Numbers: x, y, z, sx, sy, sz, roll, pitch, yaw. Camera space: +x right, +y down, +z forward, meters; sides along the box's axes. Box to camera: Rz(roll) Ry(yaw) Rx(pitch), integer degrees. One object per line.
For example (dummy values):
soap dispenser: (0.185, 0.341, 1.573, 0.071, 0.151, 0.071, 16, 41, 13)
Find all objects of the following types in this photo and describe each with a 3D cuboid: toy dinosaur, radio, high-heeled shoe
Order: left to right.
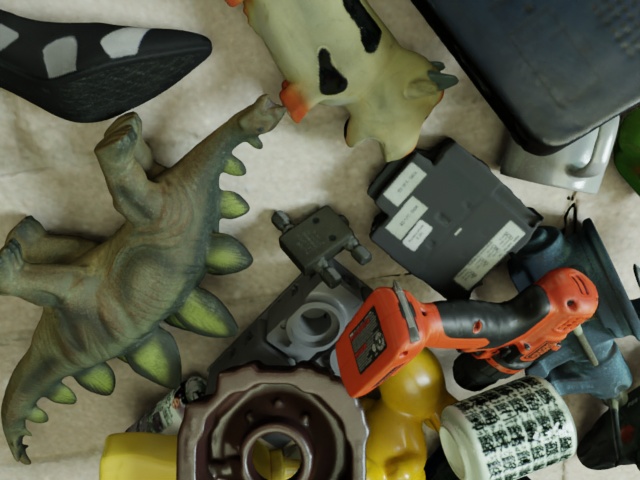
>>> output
high-heeled shoe: (-0.222, -0.166, 0.416, 0.249, 0.086, 0.145, -19, 83, -14)
toy dinosaur: (-0.188, 0.051, 0.483, 0.471, 0.105, 0.198, -40, 114, 18)
radio: (0.141, -0.177, 0.367, 0.131, 0.073, 0.229, -37, 83, 14)

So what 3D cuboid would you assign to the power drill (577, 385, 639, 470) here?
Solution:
power drill: (0.318, 0.226, 0.519, 0.086, 0.207, 0.231, 36, 130, 16)

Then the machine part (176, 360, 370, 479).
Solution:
machine part: (-0.039, 0.190, 0.472, 0.179, 0.056, 0.179, 0, 84, 1)

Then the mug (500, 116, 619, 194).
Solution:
mug: (0.205, -0.096, 0.443, 0.081, 0.109, 0.107, 9, 101, -1)

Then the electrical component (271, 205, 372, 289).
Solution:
electrical component: (-0.001, -0.001, 0.492, 0.063, 0.094, 0.021, -37, 155, -16)

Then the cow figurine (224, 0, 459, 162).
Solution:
cow figurine: (0.021, -0.148, 0.419, 0.127, 0.085, 0.194, -27, 112, 15)

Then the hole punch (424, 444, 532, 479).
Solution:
hole punch: (0.185, 0.272, 0.623, 0.116, 0.092, 0.142, 41, 110, 5)

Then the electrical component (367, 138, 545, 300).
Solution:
electrical component: (0.110, -0.024, 0.482, 0.134, 0.058, 0.115, 41, 104, -3)

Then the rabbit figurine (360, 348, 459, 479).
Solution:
rabbit figurine: (0.086, 0.189, 0.558, 0.162, 0.122, 0.173, 15, 93, -13)

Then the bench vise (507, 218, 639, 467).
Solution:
bench vise: (0.296, 0.063, 0.500, 0.241, 0.129, 0.223, -25, 99, 25)

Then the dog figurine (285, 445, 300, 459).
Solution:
dog figurine: (-0.021, 0.352, 0.621, 0.172, 0.121, 0.190, 12, 118, -1)

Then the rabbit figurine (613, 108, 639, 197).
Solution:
rabbit figurine: (0.325, -0.120, 0.450, 0.159, 0.121, 0.170, 36, 89, -11)
